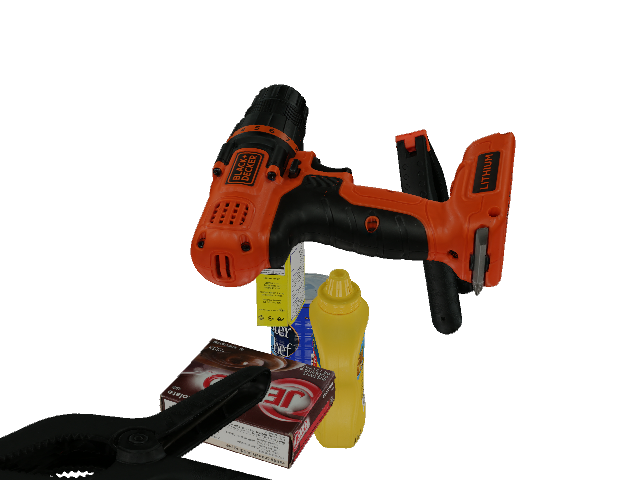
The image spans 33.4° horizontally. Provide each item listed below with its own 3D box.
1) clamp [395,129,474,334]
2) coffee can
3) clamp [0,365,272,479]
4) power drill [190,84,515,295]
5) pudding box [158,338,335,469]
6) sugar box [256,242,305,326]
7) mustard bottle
[{"bbox_3d":[0.098,-0.006,0.915,0.039,0.171,0.120,-17,19,14],"label":"clamp"},{"bbox_3d":[-0.020,0.129,1.501,0.103,0.140,0.103,0,19,0],"label":"coffee can"},{"bbox_3d":[-0.097,0.118,0.585,0.209,0.036,0.165,-1,21,-14],"label":"clamp"},{"bbox_3d":[0.025,-0.036,0.671,0.188,0.057,0.184,4,42,11],"label":"power drill"},{"bbox_3d":[-0.056,0.125,0.834,0.114,0.039,0.090,11,28,19],"label":"pudding box"},{"bbox_3d":[-0.046,0.001,1.213,0.048,0.176,0.093,0,17,10],"label":"sugar box"},{"bbox_3d":[0.018,0.107,1.046,0.058,0.192,0.096,2,37,2],"label":"mustard bottle"}]
